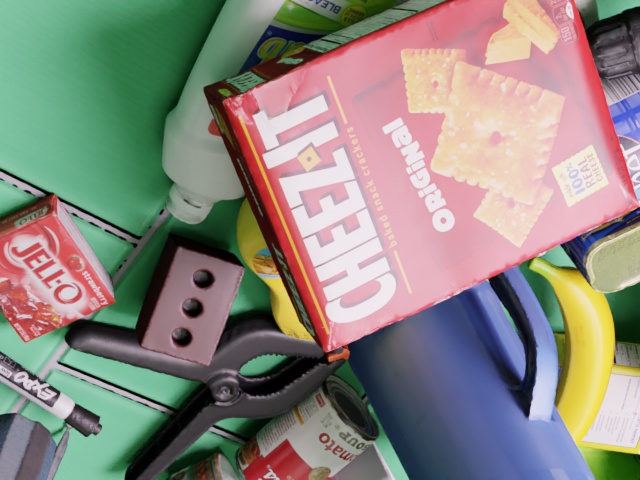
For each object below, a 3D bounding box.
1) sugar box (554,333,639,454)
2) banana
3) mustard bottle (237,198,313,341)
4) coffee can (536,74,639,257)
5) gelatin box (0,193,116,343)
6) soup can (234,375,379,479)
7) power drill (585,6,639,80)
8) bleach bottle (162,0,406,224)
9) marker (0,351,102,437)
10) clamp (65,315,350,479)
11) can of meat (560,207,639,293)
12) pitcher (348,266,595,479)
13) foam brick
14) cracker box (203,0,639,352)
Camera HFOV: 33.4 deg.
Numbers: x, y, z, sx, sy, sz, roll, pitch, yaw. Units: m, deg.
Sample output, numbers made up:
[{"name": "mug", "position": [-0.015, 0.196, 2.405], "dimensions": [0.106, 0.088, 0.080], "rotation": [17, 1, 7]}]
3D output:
[{"name": "sugar box", "position": [0.255, 0.132, 0.901], "dimensions": [0.176, 0.048, 0.093], "rotation": [6, 124, 2]}, {"name": "banana", "position": [0.197, 0.101, 0.845], "dimensions": [0.070, 0.037, 0.198], "rotation": [1, 109, 9]}, {"name": "mustard bottle", "position": [-0.005, 0.001, 0.730], "dimensions": [0.096, 0.058, 0.191], "rotation": [-12, 145, 8]}, {"name": "coffee can", "position": [0.192, -0.064, 0.746], "dimensions": [0.140, 0.103, 0.102], "rotation": [-26, 126, 2]}, {"name": "gelatin box", "position": [-0.195, 0.021, 0.743], "dimensions": [0.073, 0.030, 0.089], "rotation": [-24, 126, 2]}, {"name": "soup can", "position": [-0.010, 0.166, 0.870], "dimensions": [0.102, 0.068, 0.068], "rotation": [-42, 124, 13]}, {"name": "power drill", "position": [0.231, -0.202, 0.651], "dimensions": [0.185, 0.057, 0.187], "rotation": [-15, 108, 15]}, {"name": "bleach bottle", "position": [-0.024, -0.112, 0.681], "dimensions": [0.102, 0.068, 0.251], "rotation": [15, 122, -33]}, {"name": "marker", "position": [-0.212, 0.110, 0.790], "dimensions": [0.121, 0.020, 0.020], "rotation": [38, 107, -19]}, {"name": "clamp", "position": [-0.083, 0.101, 0.825], "dimensions": [0.210, 0.036, 0.164], "rotation": [-21, 125, 1]}, {"name": "can of meat", "position": [0.227, -0.016, 0.800], "dimensions": [0.102, 0.084, 0.057], "rotation": [-26, 126, 3]}, {"name": "pitcher", "position": [0.117, 0.130, 0.770], "dimensions": [0.145, 0.243, 0.149], "rotation": [-25, 129, 0]}, {"name": "foam brick", "position": [-0.093, 0.042, 0.755], "dimensions": [0.053, 0.051, 0.078], "rotation": [18, 97, -17]}, {"name": "cracker box", "position": [0.063, -0.054, 0.631], "dimensions": [0.213, 0.072, 0.164], "rotation": [-25, 108, -8]}]
